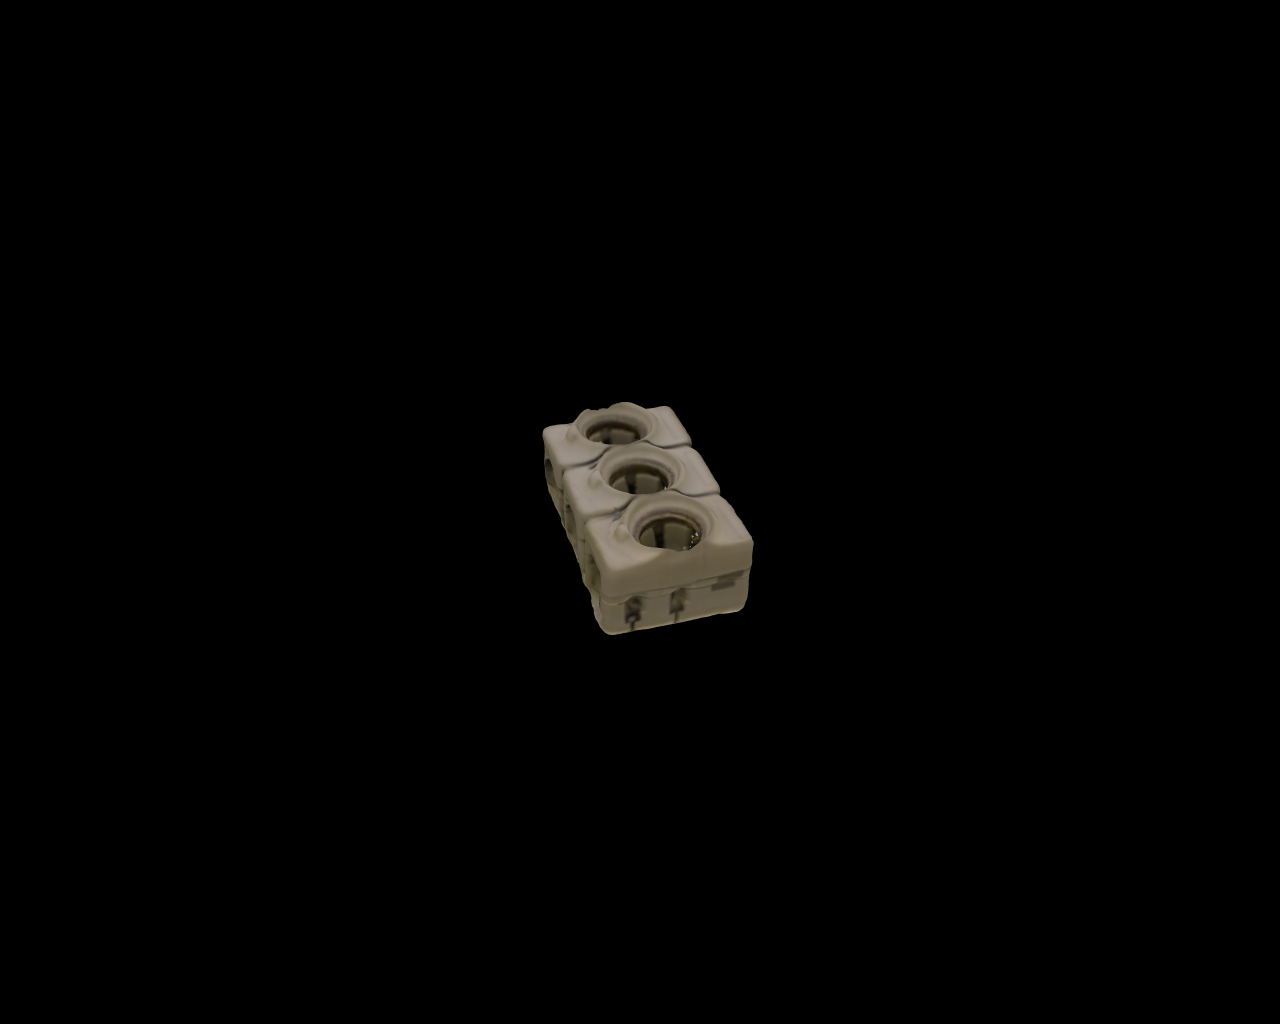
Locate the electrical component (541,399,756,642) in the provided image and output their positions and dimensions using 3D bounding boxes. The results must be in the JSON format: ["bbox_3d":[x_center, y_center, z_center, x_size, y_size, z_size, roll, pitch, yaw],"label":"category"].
[{"bbox_3d":[0.001,-0.003,0.650,0.089,0.061,0.150,-11,39,-14],"label":"electrical component"}]
